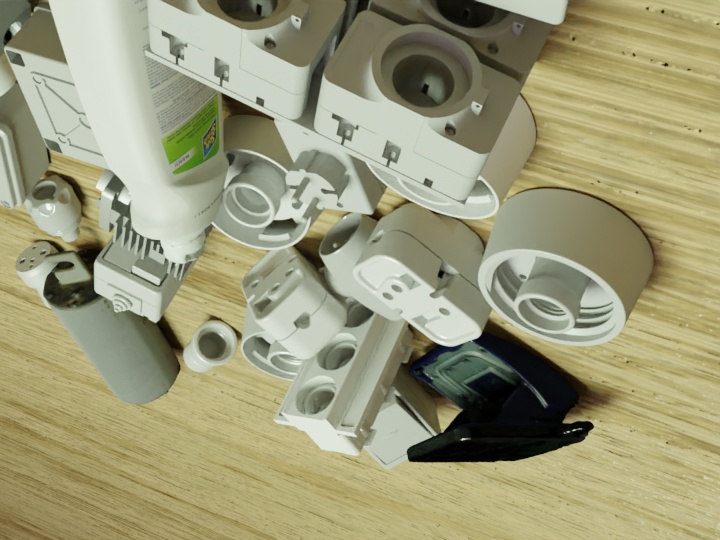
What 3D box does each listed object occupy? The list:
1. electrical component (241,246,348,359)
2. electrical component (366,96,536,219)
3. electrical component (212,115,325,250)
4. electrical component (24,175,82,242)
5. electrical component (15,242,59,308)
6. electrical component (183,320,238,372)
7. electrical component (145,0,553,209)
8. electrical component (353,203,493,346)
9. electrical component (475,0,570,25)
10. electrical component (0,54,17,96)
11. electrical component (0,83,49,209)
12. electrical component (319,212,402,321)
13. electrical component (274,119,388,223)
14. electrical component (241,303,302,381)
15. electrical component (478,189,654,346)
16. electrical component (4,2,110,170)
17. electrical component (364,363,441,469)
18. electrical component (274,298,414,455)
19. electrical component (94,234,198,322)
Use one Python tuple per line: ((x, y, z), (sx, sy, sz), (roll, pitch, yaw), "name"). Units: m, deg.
((-0.050, 0.026, 0.846), (0.059, 0.054, 0.095), (44, -176, -26), "electrical component")
((0.053, -0.077, 0.657), (0.099, 0.064, 0.099), (23, 163, 7), "electrical component")
((-0.069, -0.064, 0.775), (0.099, 0.064, 0.099), (13, 135, 13), "electrical component")
((-0.268, -0.050, 0.955), (0.043, 0.043, 0.062), (15, 148, 22), "electrical component")
((-0.310, 0.005, 1.071), (0.045, 0.045, 0.055), (6, 142, 34), "electrical component")
((-0.150, 0.078, 1.056), (0.044, 0.044, 0.065), (34, 154, -10), "electrical component")
((-0.004, -0.127, 0.557), (0.186, 0.105, 0.060), (26, 154, 4), "electrical component")
((0.051, 0.001, 0.756), (0.095, 0.059, 0.054), (38, 148, -16), "electrical component")
((0.065, -0.172, 0.494), (0.100, 0.048, 0.099), (21, 149, 13), "electrical component")
((-0.290, -0.159, 0.807), (0.045, 0.045, 0.055), (7, 144, 32), "electrical component")
((-0.319, -0.117, 0.883), (0.109, 0.056, 0.108), (26, 150, 5), "electrical component")
((0.000, 0.000, 0.811), (0.077, 0.044, 0.079), (44, 146, -24), "electrical component")
((-0.024, -0.065, 0.700), (0.047, 0.075, 0.083), (10, 145, 29), "electrical component")
((-0.056, 0.055, 0.945), (0.099, 0.064, 0.099), (9, 148, 6), "electrical component")
((0.129, 0.006, 0.698), (0.108, 0.060, 0.108), (20, 149, 13), "electrical component")
((-0.178, -0.123, 0.758), (0.109, 0.056, 0.108), (18, 148, 16), "electrical component")
((0.028, 0.129, 0.944), (0.062, 0.061, 0.096), (-31, 123, 15), "electrical component")
((-0.006, 0.081, 0.862), (0.079, 0.121, 0.063), (4, 144, 36), "electrical component")
((-0.178, -0.007, 0.893), (0.062, 0.096, 0.061), (27, 149, 2), "electrical component")
